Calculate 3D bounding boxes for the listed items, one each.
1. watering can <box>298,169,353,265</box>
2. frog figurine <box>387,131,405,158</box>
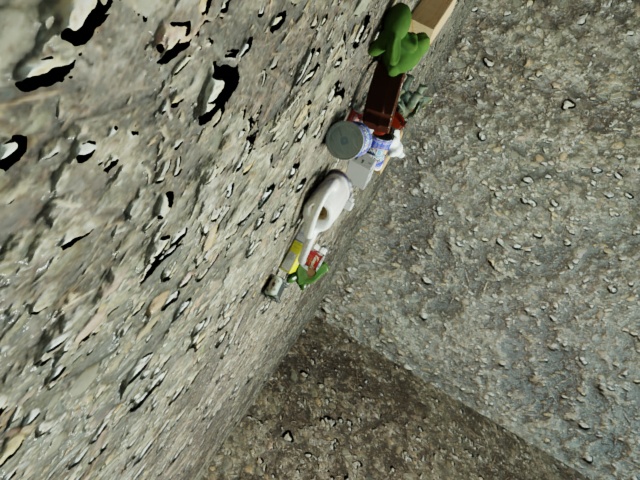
[{"bbox_3d":[0.005,-0.081,1.613,0.229,0.104,0.339,-55,171,-38],"label":"watering can"},{"bbox_3d":[0.296,-0.407,2.100,0.121,0.159,0.139,-48,-179,15],"label":"frog figurine"}]
